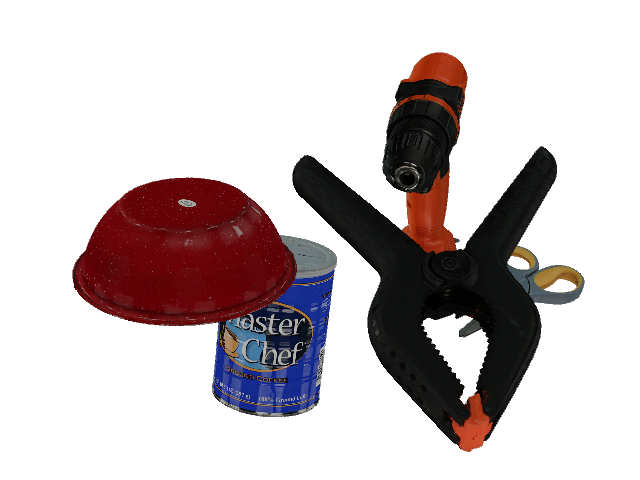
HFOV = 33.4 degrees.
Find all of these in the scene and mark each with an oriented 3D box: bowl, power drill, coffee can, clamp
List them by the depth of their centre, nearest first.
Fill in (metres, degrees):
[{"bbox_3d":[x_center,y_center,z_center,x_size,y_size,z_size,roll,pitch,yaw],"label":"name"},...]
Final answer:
[{"bbox_3d":[0.061,0.021,0.610,0.164,0.210,0.036,2,-41,2],"label":"clamp"},{"bbox_3d":[-0.096,-0.002,0.761,0.162,0.055,0.162,1,26,-1],"label":"bowl"},{"bbox_3d":[0.081,-0.034,0.840,0.057,0.188,0.184,9,34,12],"label":"power drill"},{"bbox_3d":[-0.043,0.076,0.979,0.103,0.140,0.103,6,17,-2],"label":"coffee can"}]

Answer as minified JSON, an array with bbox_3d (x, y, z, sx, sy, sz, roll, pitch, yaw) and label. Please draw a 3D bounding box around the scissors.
[{"bbox_3d":[0.167,0.043,0.990,0.201,0.016,0.096,-10,38,-40],"label":"scissors"}]
